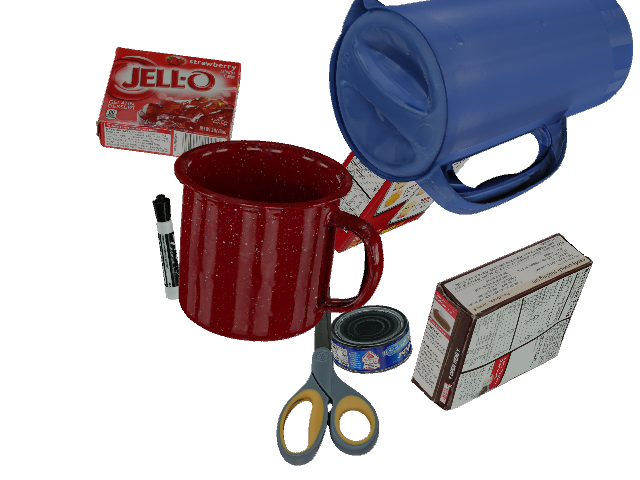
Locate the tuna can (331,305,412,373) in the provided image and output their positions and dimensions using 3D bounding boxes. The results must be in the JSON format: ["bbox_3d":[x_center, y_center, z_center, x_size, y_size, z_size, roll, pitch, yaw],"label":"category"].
[{"bbox_3d":[0.053,0.103,1.125,0.086,0.034,0.086,-7,26,3],"label":"tuna can"}]

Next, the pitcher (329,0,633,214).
[{"bbox_3d":[0.141,-0.128,0.856,0.242,0.149,0.145,-19,34,-34],"label":"pitcher"}]

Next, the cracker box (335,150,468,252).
[{"bbox_3d":[0.100,-0.094,1.222,0.163,0.072,0.214,-22,-24,-45],"label":"cracker box"}]

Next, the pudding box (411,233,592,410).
[{"bbox_3d":[0.119,0.053,0.702,0.113,0.090,0.039,-22,47,-33],"label":"pudding box"}]

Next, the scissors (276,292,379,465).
[{"bbox_3d":[0.019,0.116,0.949,0.096,0.201,0.016,9,-42,14],"label":"scissors"}]

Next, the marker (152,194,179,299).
[{"bbox_3d":[-0.168,0.007,1.174,0.020,0.121,0.020,-4,22,2],"label":"marker"}]

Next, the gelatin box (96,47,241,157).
[{"bbox_3d":[-0.103,-0.094,0.731,0.089,0.073,0.030,8,-38,-4],"label":"gelatin box"}]

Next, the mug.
[{"bbox_3d":[-0.022,0.003,0.564,0.117,0.081,0.093,15,25,17],"label":"mug"}]
